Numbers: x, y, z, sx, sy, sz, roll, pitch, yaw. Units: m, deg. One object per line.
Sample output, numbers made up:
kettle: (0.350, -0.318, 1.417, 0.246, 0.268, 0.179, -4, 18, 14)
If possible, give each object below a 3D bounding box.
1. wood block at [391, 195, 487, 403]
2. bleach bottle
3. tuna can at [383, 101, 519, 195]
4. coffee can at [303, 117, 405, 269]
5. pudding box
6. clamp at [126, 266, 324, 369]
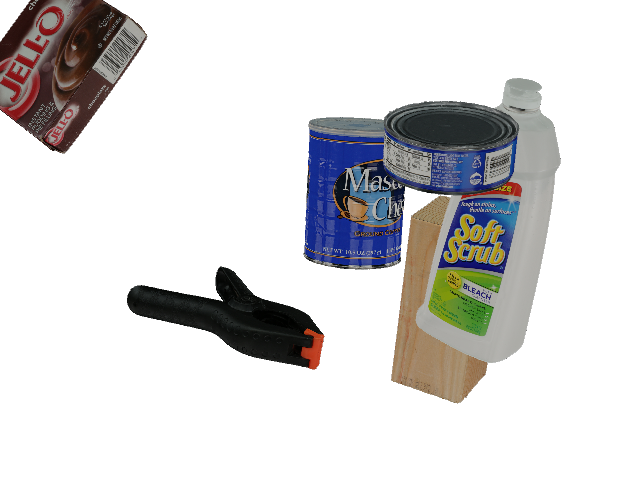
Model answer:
wood block: (0.148, 0.066, 1.217, 0.090, 0.206, 0.090, 16, 25, 25)
bleach bottle: (0.149, -0.021, 0.929, 0.103, 0.251, 0.067, 28, 36, 34)
tuna can: (0.083, -0.060, 0.685, 0.086, 0.034, 0.086, 0, 26, 0)
coffee can: (0.036, -0.051, 1.095, 0.103, 0.140, 0.103, 3, 13, -1)
pudding box: (-0.197, -0.135, 0.802, 0.090, 0.113, 0.039, 35, -3, 26)
clamp: (-0.062, 0.061, 0.894, 0.172, 0.039, 0.120, 20, 26, 25)
